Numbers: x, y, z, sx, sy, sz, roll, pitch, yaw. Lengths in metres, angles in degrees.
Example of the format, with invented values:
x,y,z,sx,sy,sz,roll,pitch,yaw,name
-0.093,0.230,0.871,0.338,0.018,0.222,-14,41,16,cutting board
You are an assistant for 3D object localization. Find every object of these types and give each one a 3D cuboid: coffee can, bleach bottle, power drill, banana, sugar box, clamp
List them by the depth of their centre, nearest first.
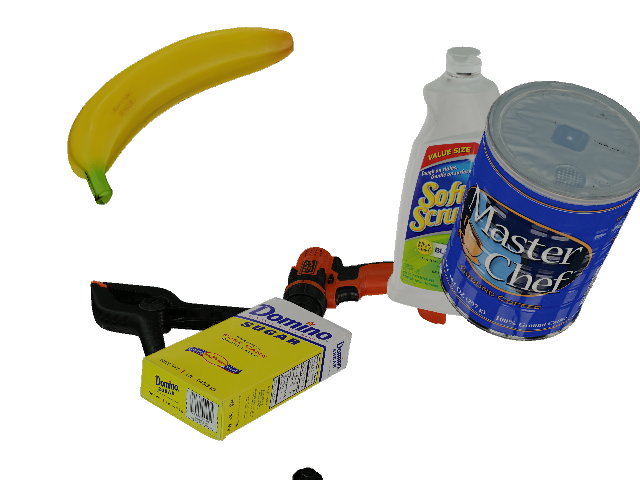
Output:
x,y,z,sx,sy,sz,roll,pitch,yaw,name
0.141,-0.017,0.691,0.102,0.103,0.140,0,-41,-9,coffee can
-0.100,-0.092,0.692,0.070,0.197,0.037,35,-34,13,banana
-0.061,0.106,0.930,0.093,0.048,0.175,24,31,30,sugar box
0.118,-0.056,0.992,0.103,0.251,0.068,12,30,22,bleach bottle
-0.173,0.082,1.101,0.210,0.036,0.164,14,20,31,clamp
0.051,0.061,1.230,0.188,0.057,0.184,0,28,8,power drill

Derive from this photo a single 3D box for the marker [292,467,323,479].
x,y,z,sx,sy,sz,roll,pitch,yaw,name
-0.013,0.192,0.680,0.020,0.121,0.020,5,32,-3,marker
